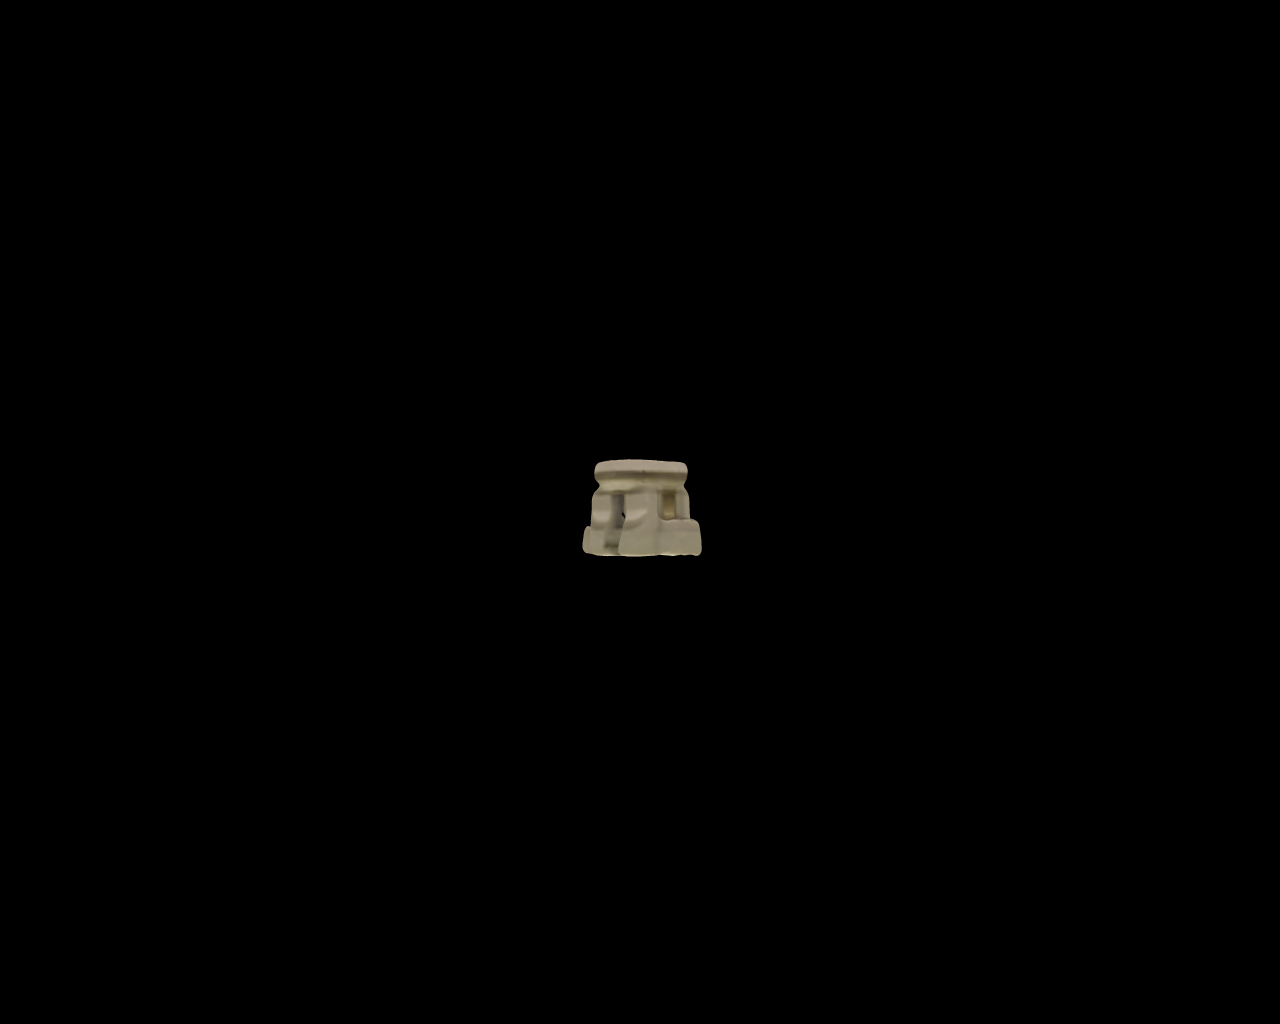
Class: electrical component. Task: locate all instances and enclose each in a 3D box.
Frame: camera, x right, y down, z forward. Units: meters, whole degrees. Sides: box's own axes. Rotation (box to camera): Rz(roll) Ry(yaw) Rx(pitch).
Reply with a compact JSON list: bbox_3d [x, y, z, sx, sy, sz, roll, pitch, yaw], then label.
[{"bbox_3d":[0.001,-0.003,0.650,0.078,0.057,0.058,-2,-3,40],"label":"electrical component"}]
